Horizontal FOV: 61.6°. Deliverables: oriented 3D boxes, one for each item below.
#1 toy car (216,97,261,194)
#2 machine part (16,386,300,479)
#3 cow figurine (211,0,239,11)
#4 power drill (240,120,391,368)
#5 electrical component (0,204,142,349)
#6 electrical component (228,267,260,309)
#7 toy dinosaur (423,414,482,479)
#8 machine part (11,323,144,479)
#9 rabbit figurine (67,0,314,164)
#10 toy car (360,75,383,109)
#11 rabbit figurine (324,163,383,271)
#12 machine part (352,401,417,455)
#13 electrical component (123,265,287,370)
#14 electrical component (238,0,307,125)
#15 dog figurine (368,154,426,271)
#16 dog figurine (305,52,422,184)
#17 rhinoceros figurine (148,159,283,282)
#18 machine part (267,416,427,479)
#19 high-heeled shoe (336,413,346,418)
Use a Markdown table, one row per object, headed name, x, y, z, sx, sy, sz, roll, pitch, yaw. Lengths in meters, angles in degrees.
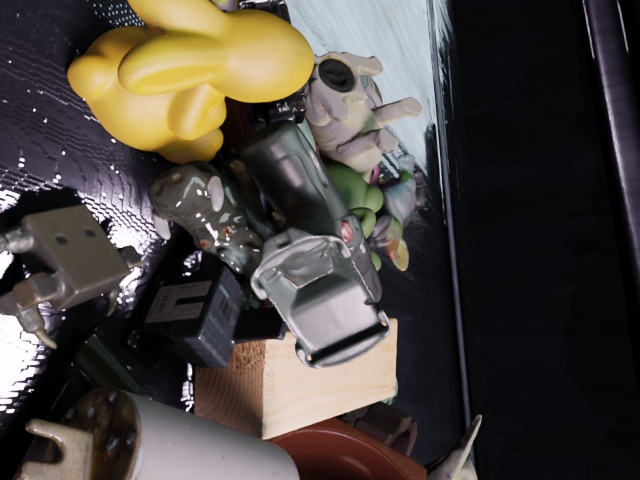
| name | x | y | z | sx | sy | sz | roll | pitch | yaw |
| --- | --- | --- | --- | --- | --- | --- | --- | --- | --- |
| toy car | -0.099 | -0.137 | 0.558 | 0.089 | 0.053 | 0.202 | -86 | 165 | -79 |
| machine part | -0.086 | 0.155 | 0.351 | 0.243 | 0.079 | 0.079 | 43 | 44 | -48 |
| cow figurine | -0.084 | -0.339 | 0.639 | 0.098 | 0.068 | 0.167 | 13 | 74 | -72 |
| power drill | 0.009 | 0.014 | 0.470 | 0.231 | 0.086 | 0.207 | 59 | 17 | -23 |
| electrical component | -0.170 | 0.021 | 0.359 | 0.078 | 0.045 | 0.102 | 50 | 25 | -2 |
| electrical component | -0.091 | 0.064 | 0.548 | 0.094 | 0.021 | 0.063 | 49 | 40 | -53 |
| toy dinosaur | 0.103 | 0.375 | 0.640 | 0.131 | 0.192 | 0.404 | -122 | -157 | -69 |
| machine part | -0.162 | 0.127 | 0.344 | 0.139 | 0.039 | 0.084 | -69 | 148 | -51 |
| rabbit figurine | -0.095 | -0.141 | 0.420 | 0.162 | 0.173 | 0.122 | 23 | 66 | -68 |
| toy car | 0.042 | -0.206 | 0.814 | 0.161 | 0.103 | 0.109 | 60 | 14 | -50 |
| rabbit figurine | -0.001 | -0.002 | 0.649 | 0.170 | 0.159 | 0.121 | -54 | 143 | -38 |
| machine part | 0.064 | 0.297 | 0.706 | 0.179 | 0.056 | 0.179 | -37 | 140 | -40 |
| electrical component | -0.088 | 0.063 | 0.433 | 0.047 | 0.119 | 0.075 | 61 | 33 | -40 |
| electrical component | -0.054 | -0.190 | 0.614 | 0.115 | 0.058 | 0.134 | 126 | -48 | -83 |
| dog figurine | 0.130 | -0.035 | 0.993 | 0.191 | 0.109 | 0.219 | 47 | 45 | -57 |
| dog figurine | 0.016 | -0.139 | 0.712 | 0.172 | 0.190 | 0.121 | 48 | 57 | 0 |
| rhinoceros figurine | -0.083 | -0.010 | 0.491 | 0.190 | 0.073 | 0.112 | 48 | 23 | -54 |
| machine part | 0.005 | 0.264 | 0.478 | 0.087 | 0.201 | 0.201 | -69 | 170 | 25 |
| high-heeled shoe | 0.035 | 0.120 | 0.773 | 0.145 | 0.086 | 0.248 | 51 | 43 | -75 |
